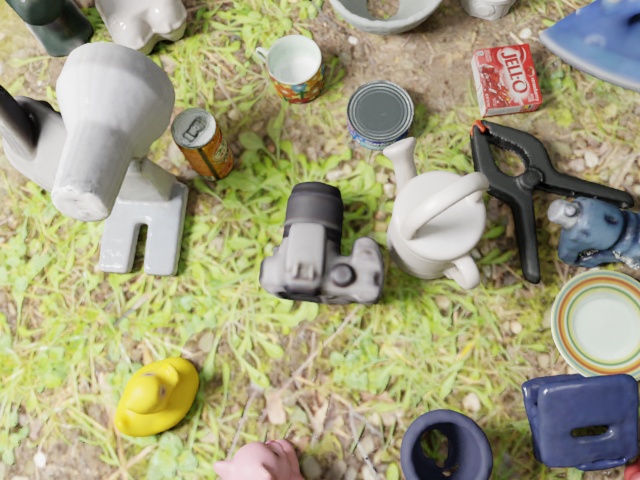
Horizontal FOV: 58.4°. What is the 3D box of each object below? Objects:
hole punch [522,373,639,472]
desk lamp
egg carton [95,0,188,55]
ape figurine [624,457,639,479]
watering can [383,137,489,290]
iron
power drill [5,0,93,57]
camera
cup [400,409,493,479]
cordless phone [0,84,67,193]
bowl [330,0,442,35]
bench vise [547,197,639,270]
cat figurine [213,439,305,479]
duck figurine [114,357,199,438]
[{"bbox_3d":[0.283,0.194,0.611,0.108,0.091,0.101,-7,75,1],"label":"hole punch"},{"bbox_3d":[-0.219,-0.079,0.640,0.118,0.213,0.203,2,76,4],"label":"desk lamp"},{"bbox_3d":[-0.250,-0.328,0.779,0.107,0.069,0.150,-28,76,-4],"label":"egg carton"},{"bbox_3d":[0.364,0.250,0.592,0.077,0.092,0.076,-2,76,2],"label":"ape figurine"},{"bbox_3d":[0.122,-0.029,0.622,0.172,0.194,0.101,40,81,11],"label":"watering can"},{"bbox_3d":[0.415,-0.262,0.694,0.258,0.141,0.119,11,76,6],"label":"iron"},{"bbox_3d":[-0.379,-0.335,0.715,0.076,0.208,0.229,-39,77,-7],"label":"power drill"},{"bbox_3d":[0.006,0.002,0.667,0.143,0.101,0.137,4,76,4],"label":"camera"},{"bbox_3d":[0.126,0.239,0.605,0.091,0.095,0.118,6,76,4],"label":"cup"},{"bbox_3d":[-0.335,-0.124,0.672,0.147,0.185,0.094,28,79,9],"label":"cordless phone"},{"bbox_3d":[0.087,-0.337,0.763,0.167,0.075,0.167,-1,76,3],"label":"bowl"},{"bbox_3d":[0.355,-0.004,0.591,0.207,0.220,0.121,-5,75,2],"label":"bench vise"},{"bbox_3d":[-0.044,0.256,0.596,0.127,0.118,0.067,38,81,11],"label":"cat figurine"},{"bbox_3d":[-0.190,0.176,0.640,0.104,0.086,0.077,-43,78,-8],"label":"duck figurine"}]
